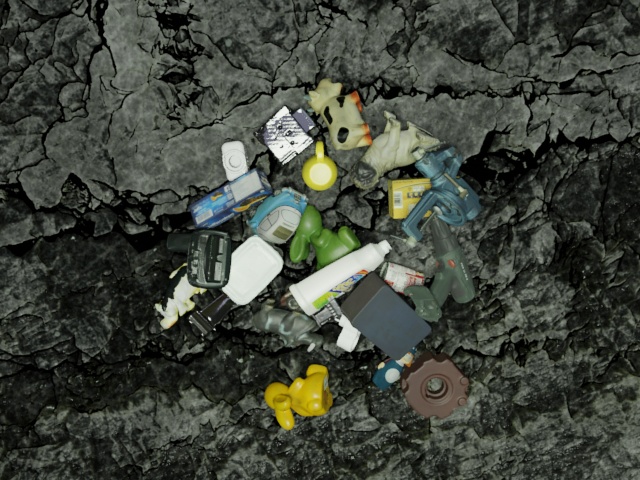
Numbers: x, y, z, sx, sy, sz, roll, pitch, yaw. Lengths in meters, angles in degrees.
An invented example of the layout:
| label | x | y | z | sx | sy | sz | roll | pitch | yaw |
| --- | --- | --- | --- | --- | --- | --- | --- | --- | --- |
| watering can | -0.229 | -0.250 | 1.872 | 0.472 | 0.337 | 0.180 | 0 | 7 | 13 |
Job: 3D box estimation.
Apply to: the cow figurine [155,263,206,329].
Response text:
| label | x | y | z | sx | sy | sz | roll | pitch | yaw |
| --- | --- | --- | --- | --- | --- | --- | --- | --- | --- |
| cow figurine | -0.363 | 0.142 | 1.362 | 0.098 | 0.068 | 0.167 | 42 | 93 | -2 |

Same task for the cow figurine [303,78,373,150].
| label | x | y | z | sx | sy | sz | roll | pitch | yaw |
| --- | --- | --- | --- | --- | --- | --- | --- | --- | --- |
| cow figurine | 0.038 | -0.298 | 1.268 | 0.127 | 0.085 | 0.195 | -18 | 68 | 3 |

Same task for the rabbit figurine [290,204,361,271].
| label | x | y | z | sx | sy | sz | roll | pitch | yaw |
| --- | --- | --- | --- | --- | --- | --- | --- | --- | --- |
| rabbit figurine | -0.003 | -0.004 | 1.341 | 0.159 | 0.121 | 0.170 | -44 | 80 | 12 |

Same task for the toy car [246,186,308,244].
| label | x | y | z | sx | sy | sz | roll | pitch | yaw |
| --- | --- | --- | --- | --- | --- | --- | --- | --- | --- |
| toy car | -0.096 | -0.045 | 1.280 | 0.109 | 0.103 | 0.161 | 27 | 126 | -36 |

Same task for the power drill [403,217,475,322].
| label | x | y | z | sx | sy | sz | roll | pitch | yaw |
| --- | --- | --- | --- | --- | --- | --- | --- | --- | --- |
| power drill | 0.290 | 0.083 | 1.324 | 0.086 | 0.207 | 0.231 | -13 | 113 | 44 |

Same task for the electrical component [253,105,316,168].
| label | x | y | z | sx | sy | sz | roll | pitch | yaw |
| --- | --- | --- | --- | --- | --- | --- | --- | --- | --- |
| electrical component | -0.078 | -0.259 | 1.308 | 0.134 | 0.058 | 0.115 | -41 | 100 | 6 |

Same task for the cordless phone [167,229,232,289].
| label | x | y | z | sx | sy | sz | roll | pitch | yaw |
| --- | --- | --- | --- | --- | --- | --- | --- | --- | --- |
| cordless phone | -0.309 | 0.044 | 1.315 | 0.184 | 0.088 | 0.146 | 1 | 85 | 27 |

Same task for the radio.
| label | x | y | z | sx | sy | sz | roll | pitch | yaw |
| --- | --- | --- | --- | --- | --- | --- | --- | --- | --- |
| radio | 0.164 | 0.195 | 1.333 | 0.131 | 0.073 | 0.229 | -46 | 123 | 3 |

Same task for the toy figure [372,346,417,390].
| label | x | y | z | sx | sy | sz | roll | pitch | yaw |
| --- | --- | --- | --- | --- | --- | --- | --- | --- | --- |
| toy figure | 0.203 | 0.324 | 1.414 | 0.154 | 0.058 | 0.064 | -50 | 135 | 5 |

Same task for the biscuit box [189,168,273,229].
| label | x | y | z | sx | sy | sz | roll | pitch | yaw |
| --- | --- | --- | --- | --- | --- | --- | --- | --- | --- |
| biscuit box | -0.217 | -0.096 | 1.304 | 0.203 | 0.062 | 0.059 | -27 | 73 | 15 |

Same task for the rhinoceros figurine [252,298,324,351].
| label | x | y | z | sx | sy | sz | roll | pitch | yaw |
| --- | --- | --- | --- | --- | --- | --- | --- | --- | --- |
| rhinoceros figurine | -0.079 | 0.222 | 1.380 | 0.190 | 0.073 | 0.112 | 21 | 97 | -4 |

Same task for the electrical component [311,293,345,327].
| label | x | y | z | sx | sy | sz | roll | pitch | yaw |
| --- | --- | --- | --- | --- | --- | --- | --- | --- | --- |
| electrical component | 0.035 | 0.166 | 1.374 | 0.119 | 0.075 | 0.047 | -32 | 98 | 1 |

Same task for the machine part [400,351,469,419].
| label | x | y | z | sx | sy | sz | roll | pitch | yaw |
| --- | --- | --- | --- | --- | --- | --- | --- | --- | --- |
| machine part | 0.305 | 0.386 | 1.426 | 0.179 | 0.056 | 0.179 | 0 | 99 | 0 |

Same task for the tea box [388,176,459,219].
| label | x | y | z | sx | sy | sz | roll | pitch | yaw |
| --- | --- | --- | --- | --- | --- | --- | --- | --- | --- |
| tea box | 0.258 | -0.108 | 1.335 | 0.170 | 0.068 | 0.098 | -2 | 100 | -2 |

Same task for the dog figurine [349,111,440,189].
| label | x | y | z | sx | sy | sz | roll | pitch | yaw |
| --- | --- | --- | --- | --- | --- | --- | --- | --- | --- |
| dog figurine | 0.182 | -0.194 | 1.315 | 0.172 | 0.121 | 0.190 | 25 | 112 | -3 |

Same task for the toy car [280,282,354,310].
| label | x | y | z | sx | sy | sz | roll | pitch | yaw |
| --- | --- | --- | --- | --- | --- | --- | --- | --- | --- |
| toy car | -0.006 | 0.116 | 1.353 | 0.202 | 0.089 | 0.053 | -17 | 115 | 2 |

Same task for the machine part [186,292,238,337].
| label | x | y | z | sx | sy | sz | roll | pitch | yaw |
| --- | --- | --- | --- | --- | --- | --- | --- | --- | --- |
| machine part | -0.274 | 0.182 | 1.387 | 0.139 | 0.039 | 0.084 | -37 | 93 | 6 |

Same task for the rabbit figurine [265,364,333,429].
| label | x | y | z | sx | sy | sz | roll | pitch | yaw |
| --- | --- | --- | --- | --- | --- | --- | --- | --- | --- |
| rabbit figurine | -0.065 | 0.412 | 1.387 | 0.173 | 0.162 | 0.121 | -1 | 113 | 16 |

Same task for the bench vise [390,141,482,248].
| label | x | y | z | sx | sy | sz | roll | pitch | yaw |
| --- | --- | --- | --- | --- | --- | --- | --- | --- | --- |
| bench vise | 0.259 | -0.093 | 1.232 | 0.240 | 0.129 | 0.223 | -50 | 117 | -13 |
